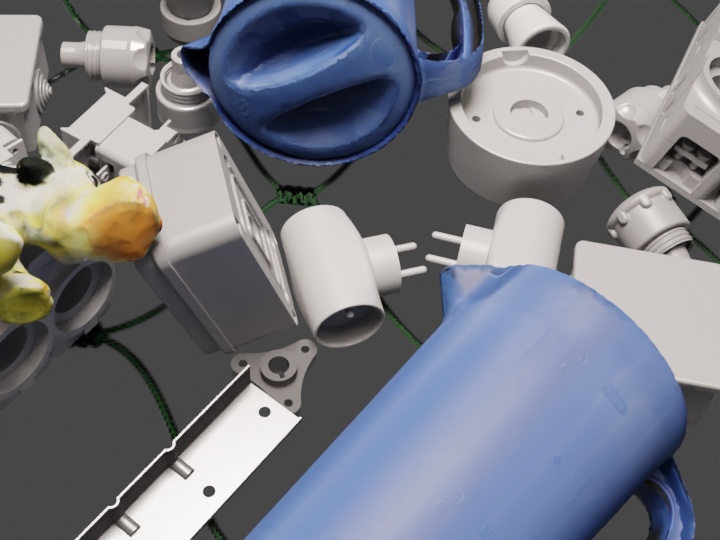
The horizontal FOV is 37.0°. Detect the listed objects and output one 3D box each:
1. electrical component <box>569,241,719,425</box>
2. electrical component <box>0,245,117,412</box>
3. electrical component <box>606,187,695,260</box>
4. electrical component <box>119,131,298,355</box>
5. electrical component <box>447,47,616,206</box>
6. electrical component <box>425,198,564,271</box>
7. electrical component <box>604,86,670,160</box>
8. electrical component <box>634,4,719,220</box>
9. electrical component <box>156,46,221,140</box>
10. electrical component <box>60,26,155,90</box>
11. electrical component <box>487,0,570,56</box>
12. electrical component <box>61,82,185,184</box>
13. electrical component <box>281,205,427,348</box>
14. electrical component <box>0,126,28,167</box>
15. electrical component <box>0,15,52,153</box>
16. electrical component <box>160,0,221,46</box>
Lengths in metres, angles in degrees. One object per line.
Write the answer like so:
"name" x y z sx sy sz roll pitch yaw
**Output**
"electrical component" 0.163 0.037 0.628 0.100 0.048 0.099 10 53 4
"electrical component" -0.207 0.032 0.580 0.062 0.089 0.150 31 57 18
"electrical component" 0.189 -0.018 0.677 0.048 0.048 0.062 -21 64 -19
"electrical component" -0.084 -0.012 0.604 0.057 0.113 0.078 -20 55 4
"electrical component" 0.108 -0.089 0.713 0.108 0.060 0.108 2 53 -3
"electrical component" 0.081 -0.006 0.658 0.079 0.043 0.077 13 53 6
"electrical component" 0.198 -0.107 0.744 0.062 0.043 0.043 -35 62 -28
"electrical component" 0.265 -0.111 0.710 0.105 0.060 0.186 34 48 1
"electrical component" -0.115 -0.121 0.719 0.043 0.062 0.043 2 53 -3
"electrical component" -0.175 -0.148 0.747 0.062 0.043 0.043 3 53 -1
"electrical component" 0.123 -0.179 0.792 0.045 0.045 0.055 -13 54 -14
"electrical component" -0.152 -0.078 0.697 0.064 0.042 0.081 28 57 14
"electrical component" 0.000 0.000 0.648 0.079 0.043 0.077 -12 55 -13
"electrical component" -0.233 -0.048 0.659 0.057 0.058 0.078 38 59 25
"electrical component" -0.258 -0.123 0.719 0.100 0.048 0.099 -1 53 -5
"electrical component" -0.123 -0.197 0.780 0.045 0.055 0.045 2 53 -3
